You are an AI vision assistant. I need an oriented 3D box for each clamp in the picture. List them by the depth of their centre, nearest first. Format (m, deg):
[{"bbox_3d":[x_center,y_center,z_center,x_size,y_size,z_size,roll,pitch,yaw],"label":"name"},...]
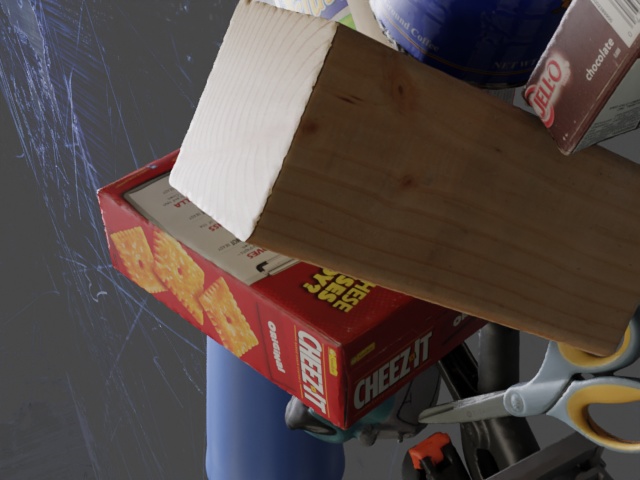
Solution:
[{"bbox_3d":[0.114,0.113,0.689,0.120,0.039,0.171,143,106,-76],"label":"clamp"},{"bbox_3d":[0.106,0.225,0.776,0.165,0.036,0.210,43,157,45],"label":"clamp"}]

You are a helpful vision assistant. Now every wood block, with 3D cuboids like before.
[{"bbox_3d":[0.052,-0.024,0.479,0.091,0.205,0.090,34,104,57],"label":"wood block"}]

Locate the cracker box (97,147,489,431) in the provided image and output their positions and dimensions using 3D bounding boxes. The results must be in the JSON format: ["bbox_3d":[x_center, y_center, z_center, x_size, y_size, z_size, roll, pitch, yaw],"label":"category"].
[{"bbox_3d":[-0.004,0.001,0.643,0.214,0.164,0.072,30,139,37],"label":"cracker box"}]

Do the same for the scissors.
[{"bbox_3d":[0.120,0.074,0.614,0.202,0.016,0.096,2,101,52],"label":"scissors"}]

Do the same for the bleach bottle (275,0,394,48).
[{"bbox_3d":[0.004,-0.154,0.568,0.103,0.068,0.251,-8,108,61],"label":"bleach bottle"}]

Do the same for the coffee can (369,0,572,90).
[{"bbox_3d":[0.085,-0.147,0.453,0.103,0.102,0.140,62,157,22],"label":"coffee can"}]

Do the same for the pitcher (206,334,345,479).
[{"bbox_3d":[-0.041,0.112,0.963,0.149,0.144,0.243,33,136,38],"label":"pitcher"}]

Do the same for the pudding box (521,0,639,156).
[{"bbox_3d":[0.137,-0.087,0.398,0.039,0.089,0.114,60,156,20],"label":"pudding box"}]

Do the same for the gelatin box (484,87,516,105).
[{"bbox_3d":[0.079,-0.092,0.613,0.073,0.030,0.089,50,150,40],"label":"gelatin box"}]
